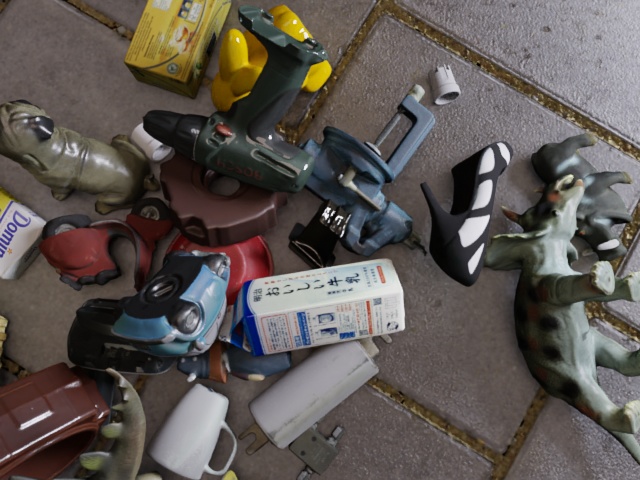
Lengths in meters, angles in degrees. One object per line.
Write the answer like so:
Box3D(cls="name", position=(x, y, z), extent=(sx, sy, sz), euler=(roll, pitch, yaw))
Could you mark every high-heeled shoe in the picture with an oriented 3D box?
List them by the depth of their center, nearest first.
Box3D(cls="high-heeled shoe", position=(0.225, -0.044, 0.728), extent=(0.249, 0.086, 0.145), euler=(-27, 88, -35))

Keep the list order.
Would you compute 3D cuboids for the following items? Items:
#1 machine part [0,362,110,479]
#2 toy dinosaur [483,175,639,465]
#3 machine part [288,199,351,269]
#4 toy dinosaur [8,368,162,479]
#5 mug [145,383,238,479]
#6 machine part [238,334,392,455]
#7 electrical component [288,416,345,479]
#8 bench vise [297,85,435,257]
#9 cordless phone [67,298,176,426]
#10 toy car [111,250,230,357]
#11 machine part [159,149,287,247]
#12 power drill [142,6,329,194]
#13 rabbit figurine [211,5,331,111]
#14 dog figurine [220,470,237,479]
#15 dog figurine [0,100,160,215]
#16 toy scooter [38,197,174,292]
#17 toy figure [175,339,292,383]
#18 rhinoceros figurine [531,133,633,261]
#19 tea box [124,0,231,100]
Box3D(cls="machine part", position=(-0.366, 0.249, 0.629), extent=(0.087, 0.201, 0.201), euler=(49, 122, 12))
Box3D(cls="toy dinosaur", position=(0.325, 0.123, 0.716), extent=(0.131, 0.192, 0.404), euler=(-15, 98, -31))
Box3D(cls="machine part", position=(-0.001, -0.002, 0.726), extent=(0.039, 0.139, 0.084), euler=(-36, 81, -32))
Box3D(cls="toy dinosaur", position=(-0.272, 0.330, 0.602), extent=(0.105, 0.198, 0.471), euler=(43, 108, 46))
Box3D(cls="mug", position=(-0.159, 0.252, 0.712), extent=(0.110, 0.080, 0.107), euler=(22, 74, 15))
Box3D(cls="machine part", position=(-0.008, 0.197, 0.725), extent=(0.243, 0.079, 0.079), euler=(-39, 85, -5))
Box3D(cls="electrical component", position=(-0.011, 0.285, 0.740), extent=(0.063, 0.021, 0.094), euler=(38, 84, 4))
Box3D(cls="bench vise", position=(0.087, -0.101, 0.748), extent=(0.224, 0.129, 0.240), euler=(36, 87, 1))
Box3D(cls="cordless phone", position=(-0.269, 0.177, 0.732), extent=(0.147, 0.089, 0.184), euler=(6, 93, -1))
Box3D(cls="toy car", position=(-0.169, 0.088, 0.665), extent=(0.109, 0.102, 0.162), euler=(2, 38, 24))
Box3D(cls="machine part", position=(-0.132, -0.077, 0.740), extent=(0.179, 0.056, 0.179), euler=(2, 62, -3))
Box3D(cls="power drill", position=(-0.097, -0.170, 0.656), extent=(0.232, 0.086, 0.207), euler=(29, 114, 2))
Box3D(cls="rabbit figurine", position=(-0.083, -0.236, 0.759), extent=(0.173, 0.162, 0.122), euler=(-35, 97, 12))
Box3D(cls="dog figurine", position=(-0.145, 0.415, 0.683), extent=(0.108, 0.191, 0.219), euler=(39, 53, -13))
Box3D(cls="dog figurine", position=(-0.315, -0.108, 0.703), extent=(0.172, 0.190, 0.121), euler=(0, 83, -3))
Box3D(cls="toy scooter", position=(-0.288, 0.023, 0.745), extent=(0.184, 0.075, 0.135), euler=(-14, 82, -8))
Box3D(cls="toy figure", position=(-0.118, 0.165, 0.736), extent=(0.155, 0.064, 0.057), euler=(-8, 121, 3))
Box3D(cls="rhinoceros figurine", position=(0.379, -0.060, 0.769), extent=(0.112, 0.073, 0.190), euler=(-30, 84, -6))
Box3D(cls="tea box", position=(-0.207, -0.308, 0.793), extent=(0.098, 0.068, 0.169), euler=(20, 84, 2))
